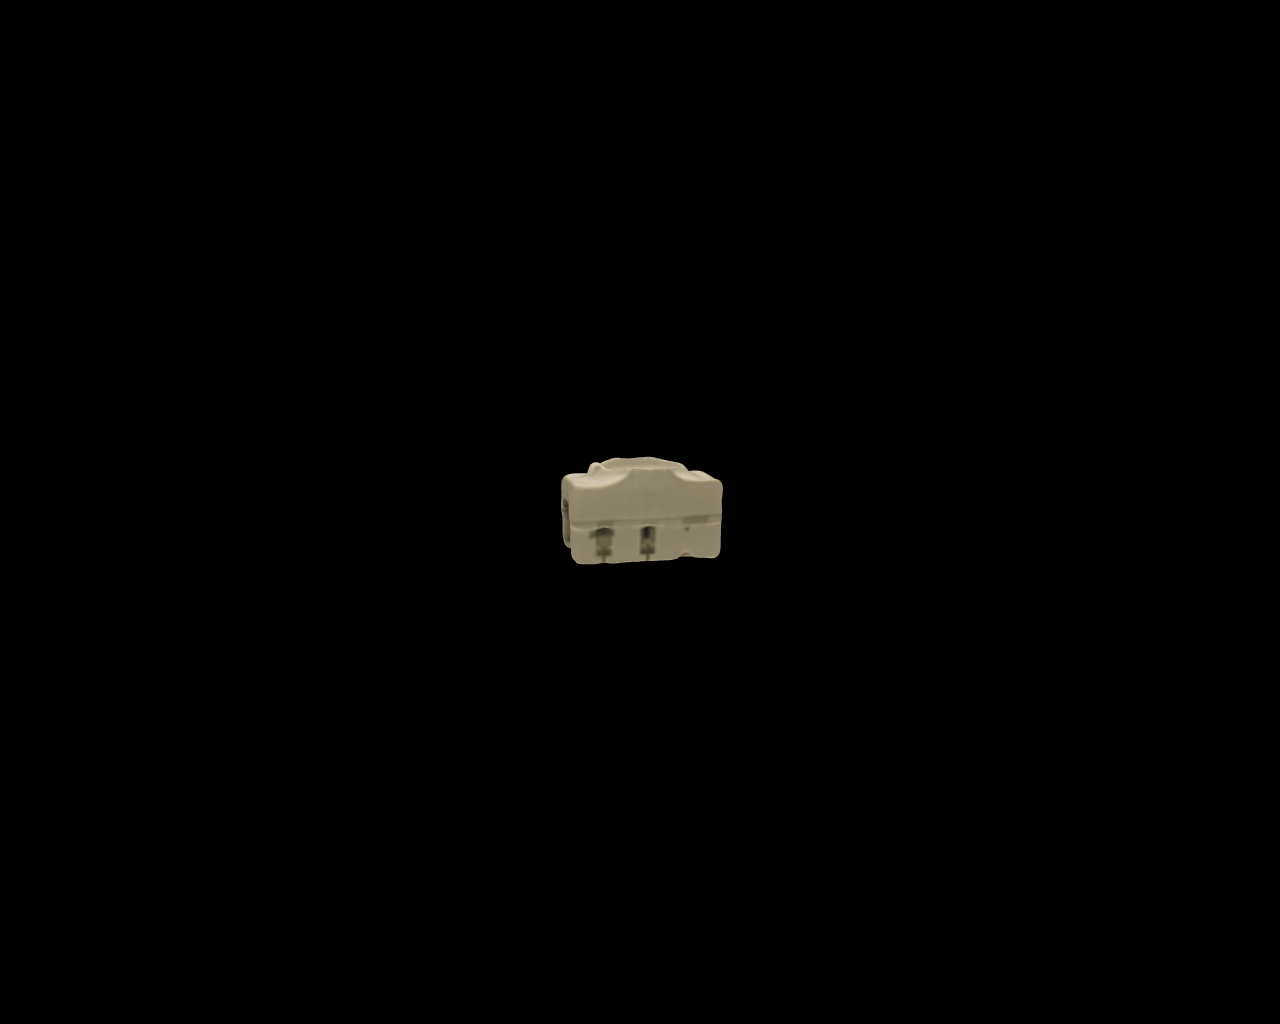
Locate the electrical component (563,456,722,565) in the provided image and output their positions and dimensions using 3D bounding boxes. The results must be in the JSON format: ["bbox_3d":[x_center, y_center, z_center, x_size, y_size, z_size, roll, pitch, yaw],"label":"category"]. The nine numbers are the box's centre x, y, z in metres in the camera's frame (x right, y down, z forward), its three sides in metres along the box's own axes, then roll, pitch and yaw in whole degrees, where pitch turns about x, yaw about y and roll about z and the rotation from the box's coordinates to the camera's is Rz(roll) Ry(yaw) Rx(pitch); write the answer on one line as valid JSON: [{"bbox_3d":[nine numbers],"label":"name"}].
[{"bbox_3d":[0.001,-0.003,0.650,0.089,0.055,0.050,-2,12,-12],"label":"electrical component"}]
